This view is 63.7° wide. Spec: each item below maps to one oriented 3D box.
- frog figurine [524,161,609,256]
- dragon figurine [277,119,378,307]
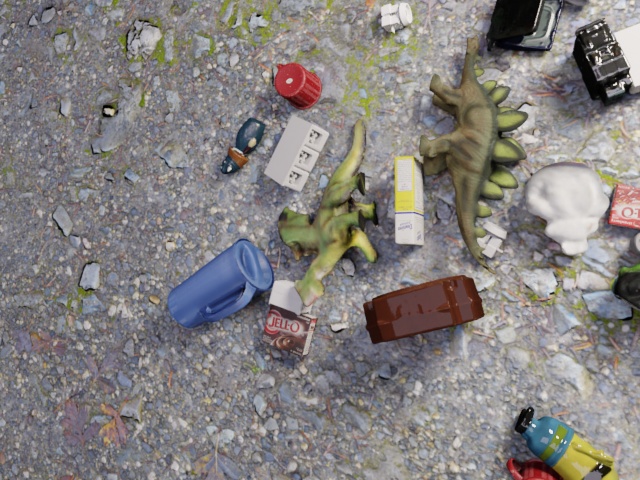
[{"bbox_3d":[0.441,-0.056,0.928,0.137,0.121,0.161,6,76,5],"label":"frog figurine"},{"bbox_3d":[0.003,-0.057,1.127,0.241,0.120,0.418,-11,64,26],"label":"dragon figurine"}]
